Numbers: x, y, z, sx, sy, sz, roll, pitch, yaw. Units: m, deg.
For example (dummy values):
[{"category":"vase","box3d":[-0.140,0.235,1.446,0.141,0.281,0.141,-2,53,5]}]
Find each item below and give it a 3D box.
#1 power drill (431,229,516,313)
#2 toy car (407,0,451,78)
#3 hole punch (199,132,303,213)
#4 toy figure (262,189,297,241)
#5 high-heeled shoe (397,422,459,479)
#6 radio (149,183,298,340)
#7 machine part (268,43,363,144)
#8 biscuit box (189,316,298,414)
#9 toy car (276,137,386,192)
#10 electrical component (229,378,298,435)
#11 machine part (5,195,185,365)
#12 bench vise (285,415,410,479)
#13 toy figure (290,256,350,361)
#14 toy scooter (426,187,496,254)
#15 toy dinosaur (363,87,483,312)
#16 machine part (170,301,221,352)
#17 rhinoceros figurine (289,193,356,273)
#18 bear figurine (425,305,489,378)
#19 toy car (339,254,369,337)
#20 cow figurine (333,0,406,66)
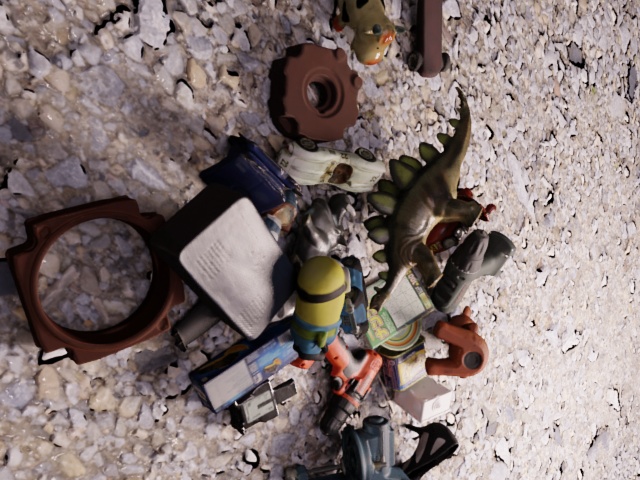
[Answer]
[{"category":"power drill","box3d":[0.333,0.047,1.135,0.207,0.086,0.231,-28,148,-46]},{"category":"toy car","box3d":[0.216,-0.427,1.072,0.089,0.053,0.202,-9,104,-24]},{"category":"hole punch","box3d":[-0.112,-0.096,0.840,0.092,0.116,0.142,-50,120,-11]},{"category":"toy figure","box3d":[-0.084,-0.023,0.900,0.058,0.064,0.154,34,70,13]},{"category":"high-heeled shoe","box3d":[0.207,0.492,1.101,0.086,0.145,0.248,15,84,-34]},{"category":"radio","box3d":[-0.125,0.034,0.778,0.131,0.073,0.229,-49,141,-18]},{"category":"machine part","box3d":[-0.007,-0.251,0.930,0.179,0.056,0.179,-5,98,-34]},{"category":"biscuit box","box3d":[-0.112,0.200,0.896,0.203,0.063,0.059,-30,111,-30]},{"category":"toy car","box3d":[0.019,-0.126,0.932,0.202,0.073,0.056,4,50,-28]},{"category":"electrical component","box3d":[-0.101,0.268,0.919,0.119,0.048,0.074,-26,109,-31]},{"category":"machine part","box3d":[-0.300,0.051,0.735,0.201,0.087,0.200,-19,106,-31]},{"category":"bench vise","box3d":[0.054,0.446,1.012,0.241,0.129,0.223,-3,107,-15]},{"category":"toy figure","box3d":[-0.004,0.110,0.850,0.089,0.082,0.180,-26,137,-58]},{"category":"toy scooter","box3d":[0.284,-0.040,1.108,0.184,0.135,0.075,-49,121,-20]},{"category":"toy dinosaur","box3d":[0.202,-0.076,1.013,0.199,0.105,0.471,31,77,6]},{"category":"machine part","box3d":[-0.179,0.117,0.858,0.139,0.039,0.084,-46,126,-25]},{"category":"rhinoceros figurine","box3d":[-0.002,-0.003,0.938,0.112,0.073,0.190,34,68,-24]},{"category":"bear figurine","box3d":[0.283,0.207,1.138,0.132,0.196,0.120,11,104,-2]},{"category":"toy car","box3d":[0.033,0.104,0.960,0.103,0.162,0.109,-9,120,10]},{"category":"cow figurine","box3d":[0.081,-0.403,0.934,0.085,0.127,0.194,-11,99,-31]}]
